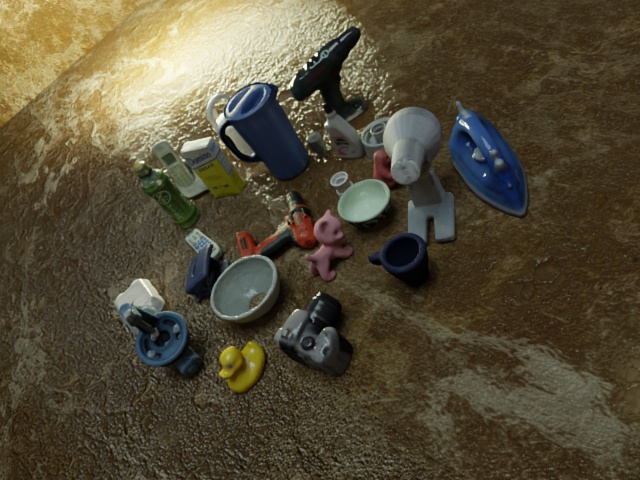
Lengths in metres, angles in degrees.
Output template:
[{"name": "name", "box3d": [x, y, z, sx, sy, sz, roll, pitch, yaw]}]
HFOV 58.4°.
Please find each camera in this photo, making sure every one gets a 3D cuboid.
[{"name": "camera", "box3d": [-0.005, 0.170, 1.103, 0.142, 0.101, 0.137, 12, 61, 38]}]

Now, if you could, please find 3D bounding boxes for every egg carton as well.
[{"name": "egg carton", "box3d": [-0.437, 0.163, 1.402, 0.107, 0.070, 0.149, -45, 44, -9]}]

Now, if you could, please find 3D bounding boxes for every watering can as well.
[{"name": "watering can", "box3d": [-0.256, -0.327, 1.617, 0.172, 0.195, 0.101, 1, 55, 33]}]

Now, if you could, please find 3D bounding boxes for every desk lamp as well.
[{"name": "desk lamp", "box3d": [0.199, -0.131, 1.151, 0.117, 0.214, 0.203, -13, 48, 23]}]

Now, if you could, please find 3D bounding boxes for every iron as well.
[{"name": "iron", "box3d": [0.338, -0.171, 1.152, 0.118, 0.142, 0.257, -28, 44, 9]}]

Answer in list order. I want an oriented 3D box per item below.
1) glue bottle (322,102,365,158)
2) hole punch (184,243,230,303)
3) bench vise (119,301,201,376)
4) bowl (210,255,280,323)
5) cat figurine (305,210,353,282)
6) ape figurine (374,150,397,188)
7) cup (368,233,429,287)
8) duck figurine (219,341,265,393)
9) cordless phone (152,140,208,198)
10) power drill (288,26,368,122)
[{"name": "glue bottle", "box3d": [0.047, -0.269, 1.394, 0.077, 0.174, 0.037, 0, 54, 32]}, {"name": "hole punch", "box3d": [-0.279, 0.078, 1.361, 0.101, 0.091, 0.108, -17, 47, 19]}, {"name": "bench vise", "box3d": [-0.371, 0.193, 1.225, 0.206, 0.220, 0.121, 12, 61, 38]}, {"name": "bowl", "box3d": [-0.151, 0.119, 1.257, 0.167, 0.075, 0.167, -17, 47, 19]}, {"name": "cat figurine", "box3d": [0.011, 0.004, 1.222, 0.067, 0.118, 0.128, 19, 65, 41]}, {"name": "ape figurine", "box3d": [0.151, -0.167, 1.301, 0.076, 0.092, 0.077, -22, 45, 15]}, {"name": "cup", "box3d": [0.160, 0.049, 1.107, 0.117, 0.095, 0.091, -9, 50, 26]}, {"name": "duck figurine", "box3d": [-0.163, 0.244, 1.149, 0.077, 0.086, 0.105, 12, 61, 38]}, {"name": "cordless phone", "box3d": [-0.365, -0.219, 1.600, 0.147, 0.186, 0.094, -31, 44, 5]}, {"name": "power drill", "box3d": [0.041, -0.412, 1.494, 0.229, 0.209, 0.075, -34, 43, 2]}]
